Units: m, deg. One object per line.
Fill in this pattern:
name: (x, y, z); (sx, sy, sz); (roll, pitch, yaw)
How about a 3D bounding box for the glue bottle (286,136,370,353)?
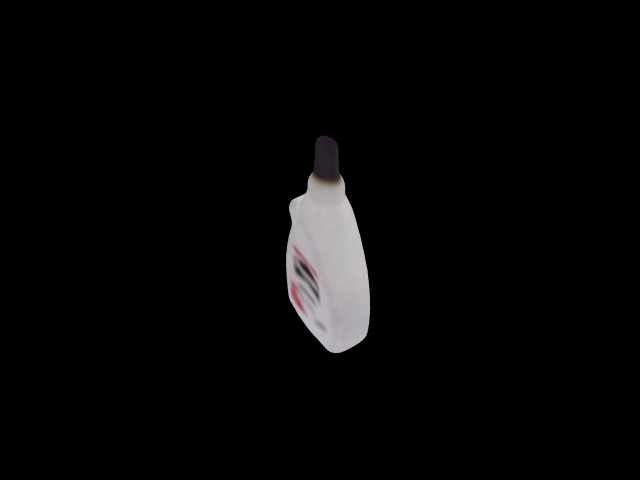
glue bottle: (0.004, 0.001, 0.400); (0.037, 0.173, 0.078); (-26, 49, -25)
